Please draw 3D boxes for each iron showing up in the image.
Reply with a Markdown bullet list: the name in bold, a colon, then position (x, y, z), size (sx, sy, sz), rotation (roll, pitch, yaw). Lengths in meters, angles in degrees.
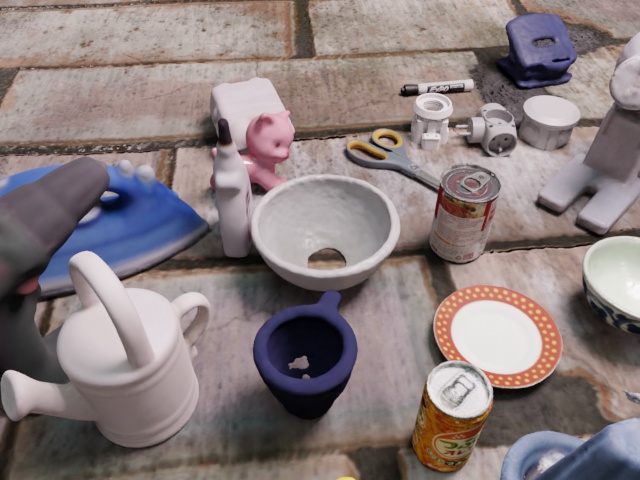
- **iron**: position (-0.263, -0.035, 0.648), size (0.258, 0.141, 0.118), rotation (-14, 47, -13)

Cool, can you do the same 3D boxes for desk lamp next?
- **desk lamp**: position (0.389, -0.148, 0.709), size (0.117, 0.214, 0.204), rotation (33, 54, 29)

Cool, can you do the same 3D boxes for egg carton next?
- **egg carton**: position (-0.103, -0.179, 0.841), size (0.107, 0.069, 0.150), rotation (-14, 47, -14)

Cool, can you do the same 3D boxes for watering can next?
- **watering can**: position (-0.173, 0.094, 0.486), size (0.100, 0.194, 0.173), rotation (20, 49, 19)

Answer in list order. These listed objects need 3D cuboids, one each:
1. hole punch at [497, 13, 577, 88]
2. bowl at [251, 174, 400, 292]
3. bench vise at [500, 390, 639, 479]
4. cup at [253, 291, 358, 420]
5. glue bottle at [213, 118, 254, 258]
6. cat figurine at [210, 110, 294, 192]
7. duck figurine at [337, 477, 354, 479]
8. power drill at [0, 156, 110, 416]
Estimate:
- **hole punch**: position (0.370, -0.320, 0.963), size (0.109, 0.091, 0.101), rotation (-11, 47, -11)
- **bowl**: position (0.006, 0.002, 0.659), size (0.167, 0.075, 0.167), rotation (0, 46, 0)
- **bench vise**: position (0.154, 0.194, 0.370), size (0.208, 0.220, 0.121), rotation (-30, 52, -26)
- **cup**: position (-0.008, 0.113, 0.536), size (0.091, 0.095, 0.118), rotation (15, 48, 15)
- **glue bottle**: position (-0.101, -0.063, 0.654), size (0.037, 0.173, 0.078), rotation (-2, 46, -2)
- **cat figurine**: position (-0.084, -0.117, 0.745), size (0.128, 0.118, 0.067), rotation (-24, 50, -21)
- **duck figurine**: position (0.025, 0.231, 0.427), size (0.077, 0.086, 0.104), rotation (-7, 46, -7)
- **power drill**: position (-0.266, 0.056, 0.513), size (0.075, 0.208, 0.230), rotation (30, 53, 27)
